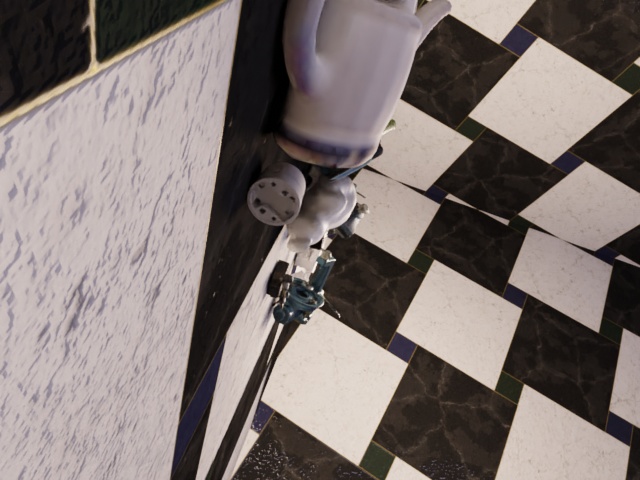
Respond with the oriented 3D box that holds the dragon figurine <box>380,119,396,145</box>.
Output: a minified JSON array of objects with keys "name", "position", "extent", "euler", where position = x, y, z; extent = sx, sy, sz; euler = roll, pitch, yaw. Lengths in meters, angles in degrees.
[{"name":"dragon figurine","position":[0.088,-0.292,1.429],"extent":[0.410,0.123,0.241],"euler":[-57,160,2]}]

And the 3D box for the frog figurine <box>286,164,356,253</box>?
[{"name":"frog figurine","position":[0.003,-0.047,0.934],"extent":[0.135,0.122,0.163],"euler":[-45,-150,47]}]

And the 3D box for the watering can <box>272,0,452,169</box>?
[{"name":"watering can","position":[0.058,-0.192,0.558],"extent":[0.351,0.105,0.220],"euler":[-24,138,-58]}]
